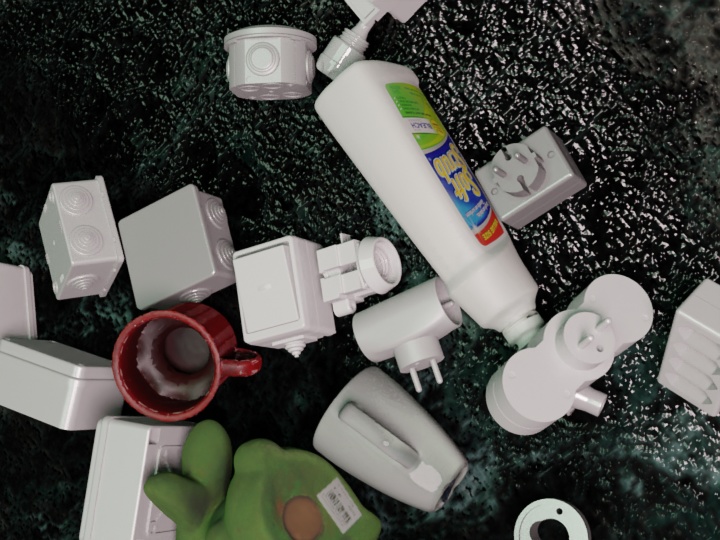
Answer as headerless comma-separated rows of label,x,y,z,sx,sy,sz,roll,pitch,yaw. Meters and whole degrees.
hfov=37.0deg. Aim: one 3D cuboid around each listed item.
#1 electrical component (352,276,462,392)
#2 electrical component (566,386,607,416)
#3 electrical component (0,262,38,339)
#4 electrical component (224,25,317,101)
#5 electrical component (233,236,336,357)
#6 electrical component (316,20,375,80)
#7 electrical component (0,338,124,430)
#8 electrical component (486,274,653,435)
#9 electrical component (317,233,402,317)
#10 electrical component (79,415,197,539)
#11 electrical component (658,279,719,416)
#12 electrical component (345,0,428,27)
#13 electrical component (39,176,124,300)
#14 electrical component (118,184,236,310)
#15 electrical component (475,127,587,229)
electrical component,0.043,0.056,0.849,0.077,0.044,0.079,-26,71,22
electrical component,0.149,0.087,0.789,0.062,0.048,0.048,24,93,19
electrical component,-0.379,0.056,1.066,0.109,0.056,0.108,-15,74,24
electrical component,-0.077,-0.179,0.932,0.080,0.080,0.051,-3,86,28
electrical component,-0.065,0.025,0.902,0.062,0.061,0.096,-16,75,25
electrical component,-0.009,-0.190,0.922,0.035,0.035,0.061,39,98,27
electrical component,-0.278,0.104,0.992,0.113,0.078,0.057,14,91,29
electrical component,0.151,0.052,0.739,0.138,0.073,0.052,-39,80,-24
electrical component,0.000,0.000,0.881,0.055,0.048,0.066,-17,74,32
electrical component,-0.175,0.180,0.909,0.056,0.109,0.108,5,84,26
electrical component,0.249,0.042,0.732,0.047,0.083,0.076,34,60,28
electrical component,0.007,-0.269,0.911,0.079,0.063,0.121,-43,65,16
electrical component,-0.261,-0.028,0.997,0.099,0.048,0.099,-46,58,55
electrical component,-0.161,-0.017,0.966,0.100,0.048,0.099,-24,71,23
electrical component,0.123,-0.073,0.810,0.066,0.077,0.047,-33,68,19
